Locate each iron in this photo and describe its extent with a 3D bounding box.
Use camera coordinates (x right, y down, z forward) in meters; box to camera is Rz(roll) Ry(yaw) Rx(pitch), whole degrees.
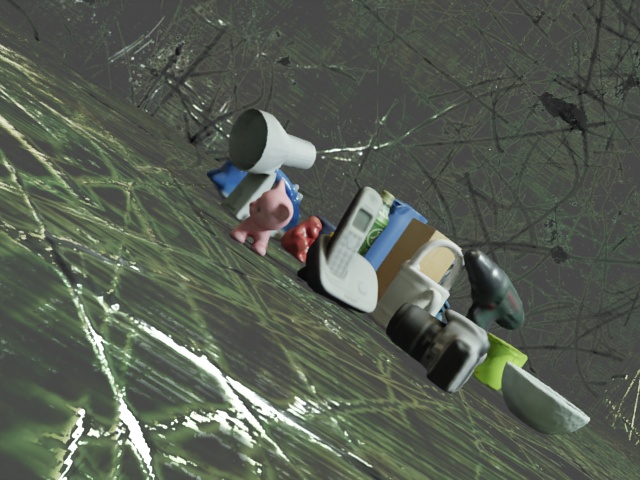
[{"bbox_3d":[-0.126,-0.110,1.319,0.259,0.141,0.118,33,3,-23],"label":"iron"}]

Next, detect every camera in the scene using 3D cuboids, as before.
[{"bbox_3d":[0.178,0.149,0.863,0.136,0.101,0.144,35,3,22],"label":"camera"}]

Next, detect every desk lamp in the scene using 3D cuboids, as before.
[{"bbox_3d":[-0.111,-0.133,1.155,0.117,0.213,0.204,36,4,40],"label":"desk lamp"}]

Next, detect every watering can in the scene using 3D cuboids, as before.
[{"bbox_3d":[0.179,0.082,1.036,0.101,0.194,0.172,32,4,-36],"label":"watering can"}]

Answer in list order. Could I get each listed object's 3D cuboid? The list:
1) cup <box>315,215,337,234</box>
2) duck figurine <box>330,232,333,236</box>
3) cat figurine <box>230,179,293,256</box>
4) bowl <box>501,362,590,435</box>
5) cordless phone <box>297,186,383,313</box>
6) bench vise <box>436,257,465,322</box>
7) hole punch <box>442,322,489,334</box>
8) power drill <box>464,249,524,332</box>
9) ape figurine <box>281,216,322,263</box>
[{"bbox_3d":[0.013,0.005,1.429,0.117,0.095,0.092,37,4,40],"label":"cup"},{"bbox_3d":[0.018,0.022,1.309,0.105,0.086,0.077,33,3,-21],"label":"duck figurine"},{"bbox_3d":[-0.082,-0.040,0.900,0.067,0.117,0.127,34,3,-9],"label":"cat figurine"},{"bbox_3d":[0.388,0.296,1.028,0.167,0.074,0.167,34,3,-2],"label":"bowl"},{"bbox_3d":[0.065,0.017,0.929,0.148,0.185,0.093,31,4,-41],"label":"cordless phone"},{"bbox_3d":[0.302,0.116,1.572,0.208,0.219,0.121,32,4,-40],"label":"bench vise"},{"bbox_3d":[0.350,0.237,1.415,0.109,0.091,0.100,31,4,-42],"label":"hole punch"},{"bbox_3d":[0.285,0.144,1.062,0.231,0.208,0.075,32,4,-40],"label":"power drill"},{"bbox_3d":[-0.031,-0.007,1.176,0.076,0.092,0.078,36,3,29],"label":"ape figurine"}]
